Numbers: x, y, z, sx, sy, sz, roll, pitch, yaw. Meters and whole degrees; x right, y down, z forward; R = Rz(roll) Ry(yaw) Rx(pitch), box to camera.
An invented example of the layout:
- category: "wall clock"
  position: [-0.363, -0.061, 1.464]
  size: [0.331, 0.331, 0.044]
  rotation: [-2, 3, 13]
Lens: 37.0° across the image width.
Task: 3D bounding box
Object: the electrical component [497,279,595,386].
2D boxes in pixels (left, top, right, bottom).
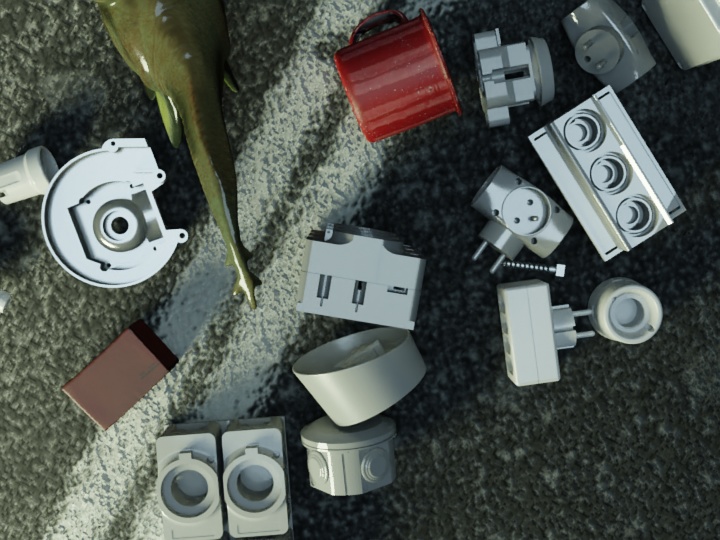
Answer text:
- category: "electrical component"
  position: [0.162, 0.050, 0.916]
  size: [0.076, 0.047, 0.083]
  rotation: [-8, 94, 0]

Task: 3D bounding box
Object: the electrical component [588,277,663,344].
- category: "electrical component"
  position: [0.227, 0.035, 0.916]
  size: [0.055, 0.047, 0.055]
  rotation: [0, 94, -1]

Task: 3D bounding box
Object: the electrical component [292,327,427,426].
- category: "electrical component"
  position: [0.003, 0.082, 0.892]
  size: [0.099, 0.099, 0.064]
  rotation: [-31, 100, 1]

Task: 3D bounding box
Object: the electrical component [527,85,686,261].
- category: "electrical component"
  position: [0.203, -0.080, 0.900]
  size: [0.079, 0.063, 0.121]
  rotation: [-33, 94, 1]

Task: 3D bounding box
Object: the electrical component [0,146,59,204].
- category: "electrical component"
  position: [-0.281, -0.078, 0.903]
  size: [0.046, 0.040, 0.040]
  rotation: [-18, 94, 6]

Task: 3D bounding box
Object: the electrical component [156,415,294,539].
- category: "electrical component"
  position: [-0.111, 0.225, 0.916]
  size: [0.105, 0.060, 0.186]
  rotation: [-4, 94, -1]

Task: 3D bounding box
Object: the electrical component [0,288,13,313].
- category: "electrical component"
  position: [-0.325, 0.014, 0.906]
  size: [0.062, 0.043, 0.043]
  rotation: [28, 93, -4]

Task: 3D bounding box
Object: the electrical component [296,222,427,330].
- category: "electrical component"
  position: [0.000, 0.000, 0.858]
  size: [0.089, 0.150, 0.061]
  rotation: [9, 95, -2]

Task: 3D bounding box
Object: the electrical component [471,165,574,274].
- category: "electrical component"
  position: [0.127, -0.035, 0.910]
  size: [0.077, 0.044, 0.079]
  rotation: [36, 90, -3]

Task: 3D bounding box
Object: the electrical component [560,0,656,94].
- category: "electrical component"
  position: [0.201, -0.184, 0.887]
  size: [0.043, 0.079, 0.077]
  rotation: [-34, 95, 35]

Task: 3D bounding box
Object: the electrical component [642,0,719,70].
- category: "electrical component"
  position: [0.284, -0.212, 0.868]
  size: [0.057, 0.113, 0.078]
  rotation: [-33, 94, -2]

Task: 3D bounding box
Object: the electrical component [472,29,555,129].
- category: "electrical component"
  position: [0.129, -0.162, 0.896]
  size: [0.057, 0.058, 0.078]
  rotation: [-10, 94, 2]

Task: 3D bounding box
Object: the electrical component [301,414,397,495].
- category: "electrical component"
  position: [-0.008, 0.152, 0.904]
  size: [0.080, 0.080, 0.051]
  rotation: [-6, 100, -1]
